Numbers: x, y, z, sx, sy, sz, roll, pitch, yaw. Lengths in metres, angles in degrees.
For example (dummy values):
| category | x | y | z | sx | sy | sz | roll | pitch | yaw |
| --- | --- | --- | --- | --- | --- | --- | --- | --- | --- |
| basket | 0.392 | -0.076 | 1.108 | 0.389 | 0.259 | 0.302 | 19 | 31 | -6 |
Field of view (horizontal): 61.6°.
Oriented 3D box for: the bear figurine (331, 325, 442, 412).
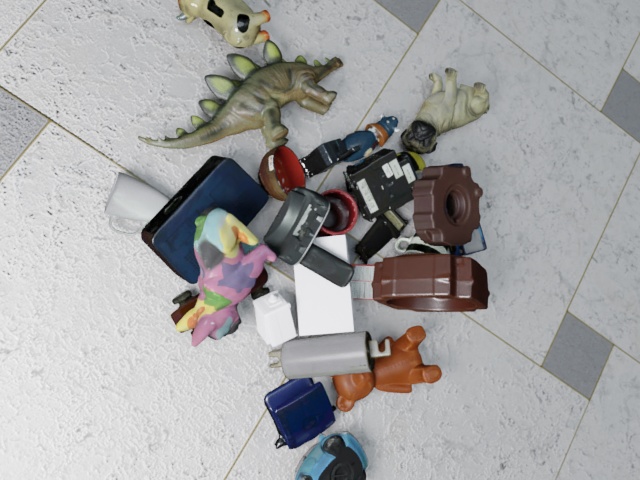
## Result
| category | x | y | z | sx | sy | sz | roll | pitch | yaw |
| --- | --- | --- | --- | --- | --- | --- | --- | --- | --- |
| bear figurine | 0.117 | 0.256 | 1.063 | 0.196 | 0.132 | 0.120 | -11 | 71 | -22 |

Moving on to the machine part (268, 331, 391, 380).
| category | x | y | z | sx | sy | sz | roll | pitch | yaw |
| --- | --- | --- | --- | --- | --- | --- | --- | --- | --- |
| machine part | 0.015 | 0.221 | 1.025 | 0.243 | 0.079 | 0.079 | -8 | 84 | 15 |

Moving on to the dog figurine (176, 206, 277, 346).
| category | x | y | z | sx | sy | sz | roll | pitch | yaw |
| --- | --- | --- | --- | --- | --- | --- | --- | --- | --- |
| dog figurine | -0.188 | 0.073 | 0.948 | 0.219 | 0.109 | 0.191 | -55 | 131 | -13 |

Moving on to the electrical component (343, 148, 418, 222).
| category | x | y | z | sx | sy | sz | roll | pitch | yaw |
| --- | --- | --- | --- | --- | --- | --- | --- | --- | --- |
| electrical component | 0.128 | -0.115 | 1.075 | 0.134 | 0.058 | 0.114 | -28 | 111 | -9 |

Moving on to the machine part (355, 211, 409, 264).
| category | x | y | z | sx | sy | sz | roll | pitch | yaw |
| --- | --- | --- | --- | --- | --- | --- | --- | --- | --- |
| machine part | 0.126 | -0.012 | 1.148 | 0.084 | 0.039 | 0.139 | 45 | 72 | -14 |

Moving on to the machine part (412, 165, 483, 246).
| category | x | y | z | sx | sy | sz | roll | pitch | yaw |
| --- | --- | --- | --- | --- | --- | --- | --- | --- | --- |
| machine part | 0.259 | -0.069 | 1.083 | 0.179 | 0.056 | 0.179 | -1 | 91 | -39 |

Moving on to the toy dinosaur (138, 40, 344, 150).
| category | x | y | z | sx | sy | sz | roll | pitch | yaw |
| --- | --- | --- | --- | --- | --- | --- | --- | --- | --- |
| toy dinosaur | -0.128 | -0.276 | 1.085 | 0.471 | 0.105 | 0.198 | -39 | 86 | -26 |

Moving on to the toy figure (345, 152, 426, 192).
| category | x | y | z | sx | sy | sz | roll | pitch | yaw |
| --- | --- | --- | --- | --- | --- | --- | --- | --- | --- |
| toy figure | 0.142 | -0.145 | 1.148 | 0.180 | 0.082 | 0.089 | -3 | 85 | -13 |

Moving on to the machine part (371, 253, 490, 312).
| category | x | y | z | sx | sy | sz | roll | pitch | yaw |
| --- | --- | --- | --- | --- | --- | --- | --- | --- | --- |
| machine part | 0.219 | 0.087 | 1.057 | 0.201 | 0.201 | 0.087 | -4 | 74 | 29 |

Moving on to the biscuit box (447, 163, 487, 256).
| category | x | y | z | sx | sy | sz | roll | pitch | yaw |
| --- | --- | --- | --- | --- | --- | --- | --- | --- | --- |
| biscuit box | 0.303 | -0.066 | 1.189 | 0.059 | 0.063 | 0.202 | -14 | 86 | -16 |

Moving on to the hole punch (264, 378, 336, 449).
| category | x | y | z | sx | sy | sz | roll | pitch | yaw |
| --- | --- | --- | --- | --- | --- | --- | --- | --- | --- |
| hole punch | -0.033 | 0.331 | 1.031 | 0.142 | 0.092 | 0.115 | -28 | 94 | -21 |

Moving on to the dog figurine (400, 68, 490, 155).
| category | x | y | z | sx | sy | sz | roll | pitch | yaw |
| --- | --- | --- | --- | --- | --- | --- | --- | --- | --- |
| dog figurine | 0.285 | -0.262 | 1.205 | 0.172 | 0.121 | 0.190 | 22 | 91 | -8 |

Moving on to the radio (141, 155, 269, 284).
| category | x | y | z | sx | sy | sz | roll | pitch | yaw |
| --- | --- | --- | --- | --- | --- | --- | --- | --- | --- |
| radio | -0.217 | -0.043 | 1.015 | 0.229 | 0.073 | 0.131 | -52 | 124 | -17 |

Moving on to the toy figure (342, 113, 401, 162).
| category | x | y | z | sx | sy | sz | roll | pitch | yaw |
| --- | --- | --- | --- | --- | --- | --- | --- | --- | --- |
| toy figure | 0.106 | -0.221 | 1.161 | 0.154 | 0.058 | 0.064 | -33 | 98 | -22 |

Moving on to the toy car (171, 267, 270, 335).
| category | x | y | z | sx | sy | sz | roll | pitch | yaw |
| --- | --- | --- | --- | --- | --- | --- | --- | --- | --- |
| toy car | -0.191 | 0.107 | 1.036 | 0.202 | 0.053 | 0.089 | -32 | 102 | -21 |

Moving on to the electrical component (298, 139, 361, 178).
| category | x | y | z | sx | sy | sz | roll | pitch | yaw |
| --- | --- | --- | --- | --- | --- | --- | --- | --- | --- |
| electrical component | 0.023 | -0.174 | 1.090 | 0.075 | 0.119 | 0.047 | -30 | 91 | -48 |

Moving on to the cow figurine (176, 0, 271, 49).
| category | x | y | z | sx | sy | sz | roll | pitch | yaw |
| --- | --- | --- | --- | --- | --- | --- | --- | --- | --- |
| cow figurine | -0.205 | -0.458 | 1.084 | 0.127 | 0.085 | 0.195 | -35 | 71 | -30 |

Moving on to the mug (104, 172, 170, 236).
| category | x | y | z | sx | sy | sz | roll | pitch | yaw |
| --- | --- | --- | --- | --- | --- | --- | --- | --- | --- |
| mug | -0.341 | -0.060 | 1.006 | 0.107 | 0.081 | 0.109 | 17 | 76 | -24 |

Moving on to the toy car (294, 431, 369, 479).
| category | x | y | z | sx | sy | sz | roll | pitch | yaw |
| --- | --- | --- | --- | --- | --- | --- | --- | --- | --- |
| toy car | 0.007 | 0.439 | 1.016 | 0.162 | 0.103 | 0.109 | -42 | 105 | -27 |

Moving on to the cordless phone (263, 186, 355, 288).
| category | x | y | z | sx | sy | sz | roll | pitch | yaw |
| --- | --- | --- | --- | --- | --- | --- | --- | --- | --- |
| cordless phone | -0.002 | -0.004 | 1.014 | 0.184 | 0.089 | 0.146 | 30 | 93 | 2 |
